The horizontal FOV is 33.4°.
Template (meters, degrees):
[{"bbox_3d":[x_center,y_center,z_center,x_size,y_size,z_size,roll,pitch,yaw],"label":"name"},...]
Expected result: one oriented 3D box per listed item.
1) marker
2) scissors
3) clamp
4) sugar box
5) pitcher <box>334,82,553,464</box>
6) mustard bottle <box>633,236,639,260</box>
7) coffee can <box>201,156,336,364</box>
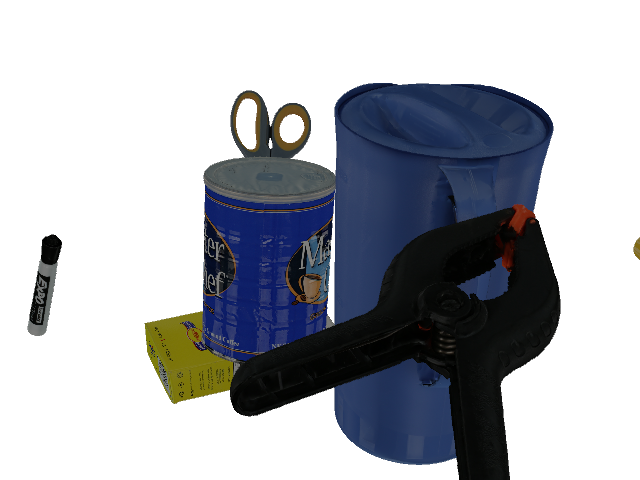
[{"bbox_3d":[-0.269,0.044,1.043,0.020,0.121,0.020,13,35,-10],"label":"marker"},{"bbox_3d":[-0.046,-0.064,1.136,0.096,0.202,0.016,-9,-8,-11],"label":"scissors"},{"bbox_3d":[0.059,0.046,0.452,0.120,0.039,0.171,35,54,23],"label":"clamp"},{"bbox_3d":[-0.076,0.101,1.055,0.176,0.048,0.093,-14,32,-18],"label":"sugar box"},{"bbox_3d":[0.070,0.029,0.694,0.145,0.243,0.149,22,33,31],"label":"pitcher"},{"bbox_3d":[0.262,0.042,0.644,0.096,0.058,0.192,-20,33,-21],"label":"mustard bottle"},{"bbox_3d":[-0.042,0.014,0.845,0.103,0.140,0.103,3,20,-1],"label":"coffee can"}]
